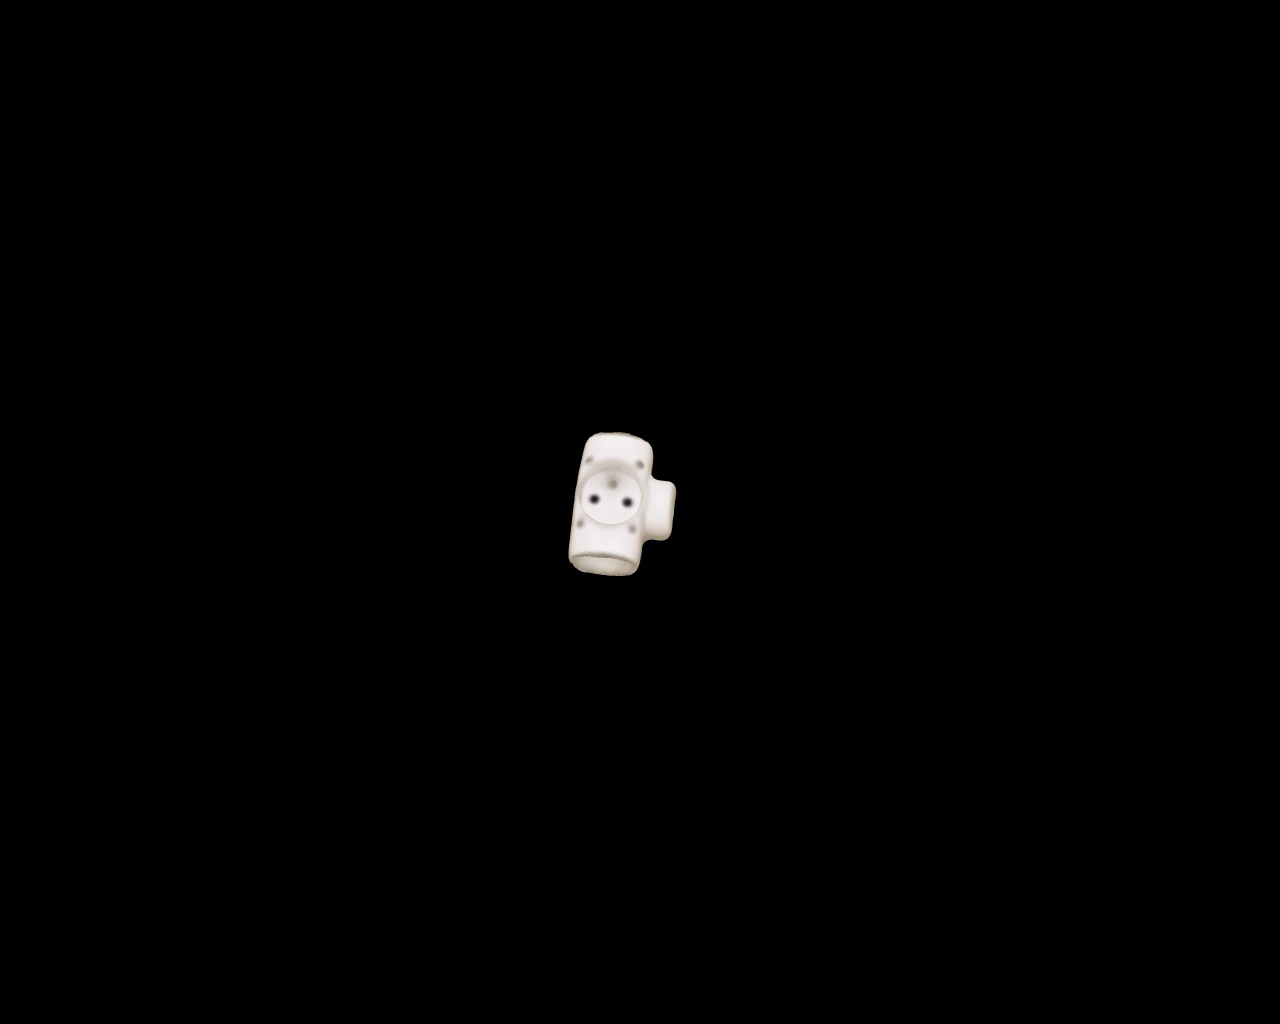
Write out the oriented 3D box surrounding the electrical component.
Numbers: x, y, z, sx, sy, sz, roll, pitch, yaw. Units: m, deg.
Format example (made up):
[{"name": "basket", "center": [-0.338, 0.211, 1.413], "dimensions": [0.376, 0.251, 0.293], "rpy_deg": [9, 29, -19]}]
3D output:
[{"name": "electrical component", "center": [0.001, -0.003, 0.650], "dimensions": [0.079, 0.077, 0.044], "rpy_deg": [7, -19, 2]}]
